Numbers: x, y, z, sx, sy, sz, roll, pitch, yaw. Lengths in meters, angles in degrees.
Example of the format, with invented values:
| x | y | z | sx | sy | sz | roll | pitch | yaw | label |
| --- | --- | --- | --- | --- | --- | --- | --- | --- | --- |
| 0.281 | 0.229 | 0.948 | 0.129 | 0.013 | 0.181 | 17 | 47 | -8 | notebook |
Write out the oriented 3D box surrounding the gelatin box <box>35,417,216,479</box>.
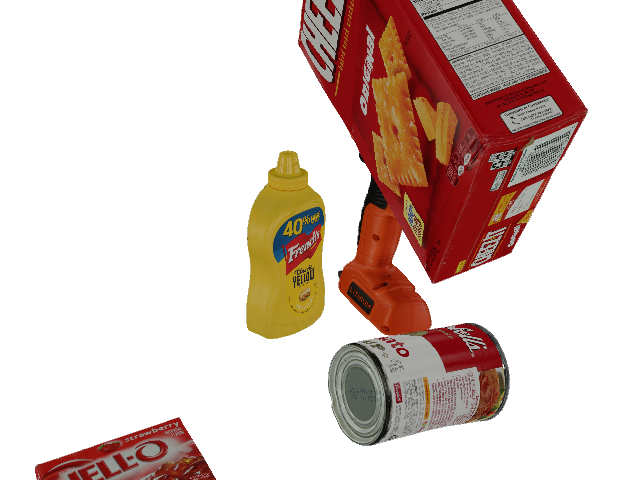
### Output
| x | y | z | sx | sy | sz | roll | pitch | yaw | label |
| --- | --- | --- | --- | --- | --- | --- | --- | --- | --- |
| -0.107 | 0.140 | 0.593 | 0.089 | 0.030 | 0.073 | -15 | 28 | -20 | gelatin box |

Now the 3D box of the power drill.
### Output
| x | y | z | sx | sy | sz | roll | pitch | yaw | label |
| --- | --- | --- | --- | --- | --- | --- | --- | --- | --- |
| 0.075 | -0.014 | 0.941 | 0.057 | 0.188 | 0.185 | -4 | 26 | -25 | power drill |

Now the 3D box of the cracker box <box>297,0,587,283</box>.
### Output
| x | y | z | sx | sy | sz | roll | pitch | yaw | label |
| --- | --- | --- | --- | --- | --- | --- | --- | --- | --- |
| 0.061 | -0.104 | 0.667 | 0.072 | 0.214 | 0.164 | -21 | -24 | -16 | cracker box |

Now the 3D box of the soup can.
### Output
| x | y | z | sx | sy | sz | roll | pitch | yaw | label |
| --- | --- | --- | --- | --- | --- | --- | --- | --- | --- |
| 0.064 | 0.094 | 0.706 | 0.102 | 0.068 | 0.069 | -6 | 3 | -33 | soup can |

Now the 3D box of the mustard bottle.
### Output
| x | y | z | sx | sy | sz | roll | pitch | yaw | label |
| --- | --- | --- | --- | --- | --- | --- | --- | --- | --- |
| -0.035 | 0.000 | 1.106 | 0.058 | 0.192 | 0.096 | 20 | 30 | 38 | mustard bottle |
